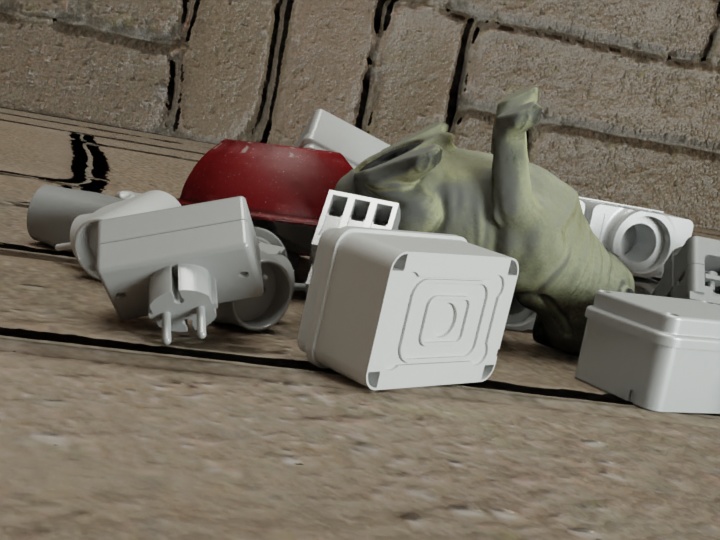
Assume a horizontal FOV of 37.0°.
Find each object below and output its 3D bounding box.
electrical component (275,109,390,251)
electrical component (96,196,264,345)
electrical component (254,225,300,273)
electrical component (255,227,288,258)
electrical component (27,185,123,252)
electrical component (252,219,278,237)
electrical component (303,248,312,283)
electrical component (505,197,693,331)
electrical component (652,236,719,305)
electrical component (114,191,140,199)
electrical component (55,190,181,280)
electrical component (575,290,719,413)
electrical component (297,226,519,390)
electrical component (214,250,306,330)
[{"bbox_3d":[-0.017,-0.066,0.932,0.109,0.108,0.056,27,42,-11],"label":"electrical component"},{"bbox_3d":[-0.097,0.008,0.588,0.083,0.047,0.075,-10,52,0],"label":"electrical component"},{"bbox_3d":[-0.076,-0.011,0.804,0.062,0.048,0.048,14,5,-30],"label":"electrical component"},{"bbox_3d":[-0.077,-0.003,0.740,0.066,0.048,0.055,11,16,5],"label":"electrical component"},{"bbox_3d":[-0.199,-0.037,0.821,0.077,0.043,0.079,12,8,12],"label":"electrical component"},{"bbox_3d":[-0.092,-0.025,0.876,0.043,0.043,0.081,10,8,-1],"label":"electrical component"},{"bbox_3d":[0.000,0.000,0.795,0.080,0.051,0.080,10,8,-1],"label":"electrical component"},{"bbox_3d":[0.161,-0.005,0.847,0.186,0.105,0.060,8,9,-17],"label":"electrical component"},{"bbox_3d":[0.300,0.030,0.789,0.150,0.061,0.089,11,-32,0],"label":"electrical component"},{"bbox_3d":[-0.194,-0.051,0.962,0.035,0.035,0.061,17,7,40],"label":"electrical component"},{"bbox_3d":[-0.172,-0.022,0.739,0.079,0.043,0.077,-7,16,22],"label":"electrical component"},{"bbox_3d":[0.203,0.051,0.679,0.113,0.057,0.078,6,9,-30],"label":"electrical component"},{"bbox_3d":[0.027,0.020,0.598,0.057,0.078,0.113,22,13,42],"label":"electrical component"},{"bbox_3d":[-0.068,0.008,0.675,0.079,0.044,0.077,3,11,-41],"label":"electrical component"}]
